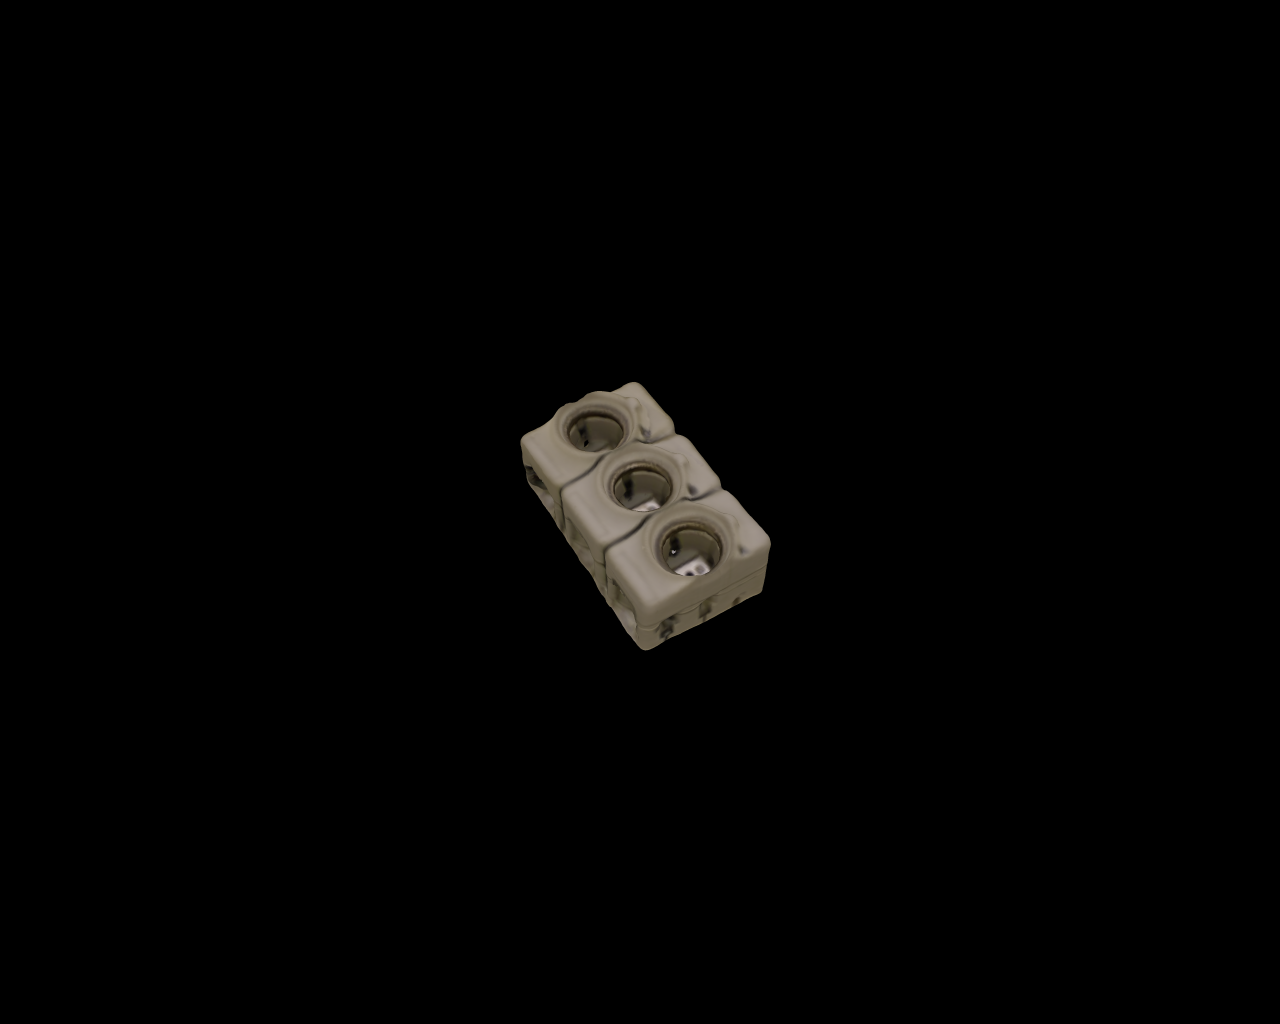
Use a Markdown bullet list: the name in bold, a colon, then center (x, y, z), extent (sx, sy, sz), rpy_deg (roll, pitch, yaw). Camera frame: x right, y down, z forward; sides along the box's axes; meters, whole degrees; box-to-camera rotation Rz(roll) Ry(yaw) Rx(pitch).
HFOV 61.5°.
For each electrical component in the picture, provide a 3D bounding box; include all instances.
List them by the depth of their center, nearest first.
- **electrical component**: center (0.001, -0.003, 0.650), extent (0.090, 0.150, 0.061), rpy_deg (-27, -32, -18)
